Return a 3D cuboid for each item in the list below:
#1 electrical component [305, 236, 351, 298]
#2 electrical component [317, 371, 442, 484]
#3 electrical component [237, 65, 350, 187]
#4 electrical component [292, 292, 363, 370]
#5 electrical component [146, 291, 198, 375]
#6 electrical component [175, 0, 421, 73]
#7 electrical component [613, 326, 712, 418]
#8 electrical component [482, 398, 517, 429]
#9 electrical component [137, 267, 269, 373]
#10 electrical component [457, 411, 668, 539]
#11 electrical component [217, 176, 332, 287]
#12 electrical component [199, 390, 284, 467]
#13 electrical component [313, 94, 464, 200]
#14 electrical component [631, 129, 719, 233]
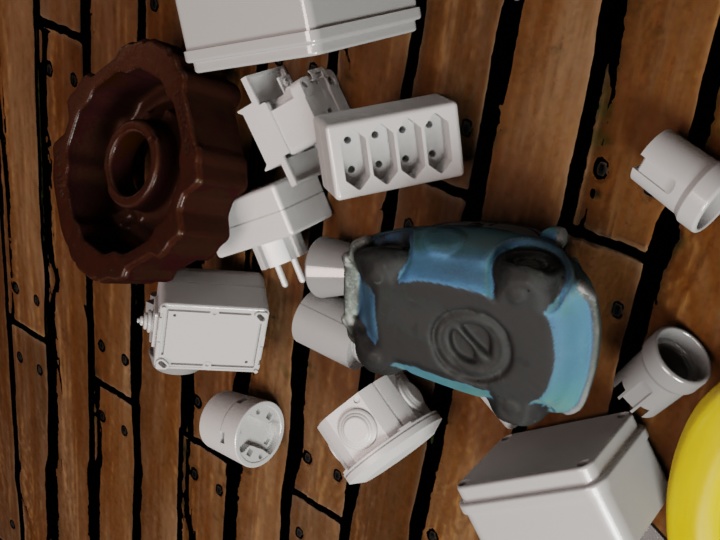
[{"bbox_3d":[0.000,0.000,0.749,0.065,0.044,0.044,5,113,33],"label":"electrical component"},{"bbox_3d":[0.014,0.112,0.764,0.051,0.080,0.080,54,133,13],"label":"electrical component"},{"bbox_3d":[-0.041,-0.104,0.733,0.064,0.042,0.081,-23,95,40],"label":"electrical component"},{"bbox_3d":[-0.004,0.048,0.772,0.081,0.043,0.043,24,124,29],"label":"electrical component"},{"bbox_3d":[-0.151,0.054,0.895,0.066,0.048,0.055,20,114,32],"label":"electrical component"},{"bbox_3d":[-0.038,-0.161,0.658,0.109,0.109,0.056,1,108,39],"label":"electrical component"},{"bbox_3d":[0.177,0.061,0.634,0.040,0.040,0.046,47,138,12],"label":"electrical component"},{"bbox_3d":[0.087,0.068,0.709,0.065,0.044,0.044,38,130,26],"label":"electrical component"},{"bbox_3d":[-0.123,0.036,0.827,0.061,0.096,0.061,-106,24,-54],"label":"electrical component"},{"bbox_3d":[0.128,0.138,0.683,0.113,0.078,0.057,-21,99,43],"label":"electrical component"},{"bbox_3d":[-0.062,-0.024,0.783,0.083,0.047,0.075,-15,100,42],"label":"electrical component"},{"bbox_3d":[-0.098,0.128,0.881,0.047,0.055,0.055,13,118,39],"label":"electrical component"},{"bbox_3d":[0.013,-0.082,0.683,0.075,0.083,0.047,-131,31,-67],"label":"electrical component"},{"bbox_3d":[0.176,-0.049,0.582,0.046,0.040,0.040,43,131,24],"label":"electrical component"}]
